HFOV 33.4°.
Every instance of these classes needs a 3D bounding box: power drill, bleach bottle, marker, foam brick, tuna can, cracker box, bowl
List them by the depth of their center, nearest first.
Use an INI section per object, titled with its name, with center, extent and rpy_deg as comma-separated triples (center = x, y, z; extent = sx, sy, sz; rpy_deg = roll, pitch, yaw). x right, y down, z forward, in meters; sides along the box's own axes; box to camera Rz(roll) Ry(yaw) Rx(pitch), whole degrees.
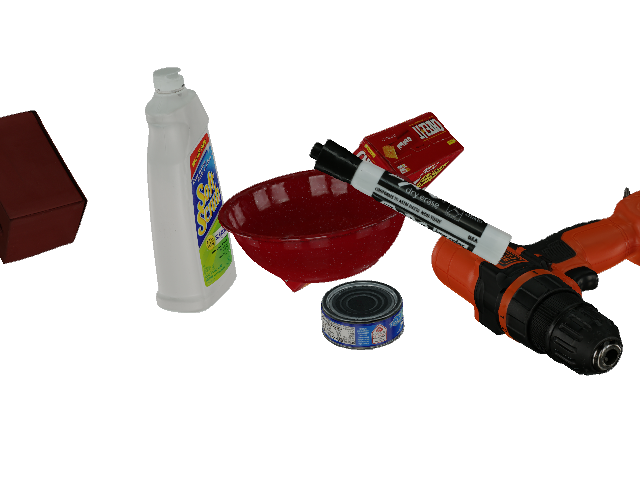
[marker]
center = 0.049, -0.023, 0.594
extent = 0.121, 0.020, 0.020
rpy_deg = 28, 3, 6
[foam brick]
center = -0.193, -0.034, 0.684
extent = 0.051, 0.078, 0.053
rpy_deg = -21, -23, -33
[power drill]
center = 0.197, 0.024, 0.752
extent = 0.187, 0.057, 0.185
rpy_deg = -13, 28, -23
[bowl]
center = 0.001, -0.009, 0.867
extent = 0.162, 0.055, 0.162
rpy_deg = -8, 22, 3
[tuna can]
center = 0.043, 0.075, 1.099
extent = 0.086, 0.034, 0.086
rpy_deg = -3, 28, 1
[bleach bottle]
center = -0.147, -0.056, 1.131
extent = 0.068, 0.251, 0.102
rpy_deg = 5, 27, 23
[cracker box]
center = 0.048, -0.048, 1.257
extent = 0.214, 0.072, 0.163
rpy_deg = -47, -11, 35
